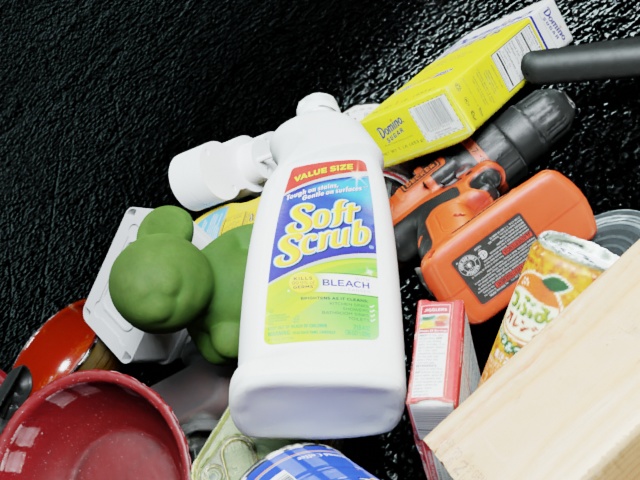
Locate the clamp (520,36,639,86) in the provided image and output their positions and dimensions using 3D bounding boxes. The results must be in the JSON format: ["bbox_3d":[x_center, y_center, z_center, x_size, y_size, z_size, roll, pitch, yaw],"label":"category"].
[{"bbox_3d":[0.262,-0.139,0.719,0.164,0.036,0.210,-40,37,-20],"label":"clamp"}]

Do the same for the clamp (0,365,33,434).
[{"bbox_3d":[-0.247,0.147,0.802,0.171,0.039,0.120,-34,22,-37],"label":"clamp"}]

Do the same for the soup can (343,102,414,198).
[{"bbox_3d":[0.041,-0.055,0.848,0.069,0.068,0.102,-28,34,23],"label":"soup can"}]

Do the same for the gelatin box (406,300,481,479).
[{"bbox_3d":[0.073,0.090,0.617,0.030,0.089,0.073,-2,46,16],"label":"gelatin box"}]

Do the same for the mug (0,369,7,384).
[{"bbox_3d":[-0.362,0.153,1.034,0.117,0.081,0.093,-43,31,0],"label":"mug"}]

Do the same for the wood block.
[{"bbox_3d":[0.167,0.075,0.528,0.206,0.090,0.090,-42,32,0],"label":"wood block"}]

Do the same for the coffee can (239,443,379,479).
[{"bbox_3d":[0.020,0.179,0.556,0.102,0.102,0.141,-50,32,-12],"label":"coffee can"}]

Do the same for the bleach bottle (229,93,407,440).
[{"bbox_3d":[-0.004,0.001,0.670,0.102,0.068,0.251,-1,49,-3],"label":"bleach bottle"}]

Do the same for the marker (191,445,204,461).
[{"bbox_3d":[-0.073,0.178,0.708,0.020,0.020,0.121,-36,28,10],"label":"marker"}]

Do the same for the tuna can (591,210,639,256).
[{"bbox_3d":[0.174,0.023,0.637,0.086,0.033,0.086,-29,34,22],"label":"tuna can"}]

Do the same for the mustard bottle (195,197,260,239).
[{"bbox_3d":[-0.071,0.013,0.898,0.192,0.058,0.096,-16,56,37],"label":"mustard bottle"}]

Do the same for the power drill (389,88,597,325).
[{"bbox_3d":[0.115,-0.027,0.709,0.184,0.057,0.187,-40,15,5],"label":"power drill"}]

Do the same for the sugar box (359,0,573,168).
[{"bbox_3d":[0.113,-0.122,0.811,0.094,0.048,0.176,-17,21,45],"label":"sugar box"}]

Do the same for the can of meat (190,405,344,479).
[{"bbox_3d":[-0.028,0.136,0.666,0.057,0.084,0.102,21,63,22],"label":"can of meat"}]

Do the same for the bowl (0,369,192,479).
[{"bbox_3d":[-0.148,0.173,0.733,0.162,0.055,0.162,-6,74,19],"label":"bowl"}]
